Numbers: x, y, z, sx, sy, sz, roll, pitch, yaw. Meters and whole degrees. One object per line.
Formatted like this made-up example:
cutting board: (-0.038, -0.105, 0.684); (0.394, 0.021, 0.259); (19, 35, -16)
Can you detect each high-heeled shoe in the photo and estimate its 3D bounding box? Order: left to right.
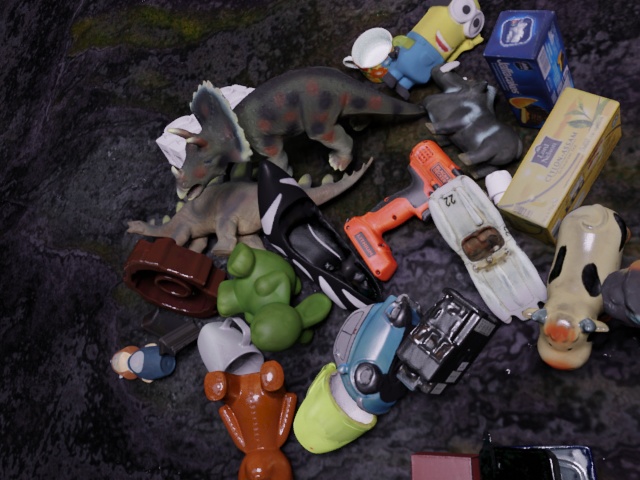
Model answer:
high-heeled shoe: (-0.002, -0.002, 0.765); (0.086, 0.248, 0.145); (-41, 28, -23)

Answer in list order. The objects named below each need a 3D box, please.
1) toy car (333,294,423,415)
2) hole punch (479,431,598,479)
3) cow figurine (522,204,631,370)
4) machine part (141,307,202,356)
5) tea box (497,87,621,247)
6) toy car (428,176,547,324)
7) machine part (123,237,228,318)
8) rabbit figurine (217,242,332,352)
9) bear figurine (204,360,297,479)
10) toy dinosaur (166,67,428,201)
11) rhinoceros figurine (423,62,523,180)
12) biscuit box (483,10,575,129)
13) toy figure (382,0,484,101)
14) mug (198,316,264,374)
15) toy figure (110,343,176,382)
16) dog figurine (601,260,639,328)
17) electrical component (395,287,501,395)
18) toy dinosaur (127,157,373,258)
toy car: (0.071, 0.145, 0.727); (0.103, 0.109, 0.161); (16, 82, 35)
hole punch: (0.248, 0.286, 0.602); (0.116, 0.092, 0.142); (-30, 60, 54)
cow figurine: (0.296, 0.053, 0.610); (0.086, 0.127, 0.195); (12, 78, 36)
machine part: (-0.270, 0.161, 0.953); (0.139, 0.039, 0.084); (17, 42, 42)
tea box: (0.300, -0.088, 0.670); (0.068, 0.098, 0.169); (30, 90, 33)
toy car: (0.212, 0.013, 0.679); (0.073, 0.056, 0.201); (-33, 89, 19)
machine part: (-0.240, 0.066, 0.899); (0.180, 0.179, 0.056); (-5, 51, 30)
rabbit figurine: (-0.070, 0.108, 0.796); (0.121, 0.159, 0.170); (-58, 29, 22)
bear figurine: (-0.091, 0.286, 0.767); (0.120, 0.131, 0.196); (-8, 64, 5)
toy dinosaur: (-0.033, -0.187, 0.793); (0.405, 0.192, 0.131); (-23, 60, 5)
rhinoceros figurine: (0.210, -0.176, 0.766); (0.112, 0.073, 0.190); (-38, 60, 17)
biscuit box: (0.264, -0.202, 0.663); (0.063, 0.202, 0.059); (20, 87, 35)
toy figure: (0.169, -0.304, 0.827); (0.180, 0.082, 0.089); (-45, 55, 15)
mug: (-0.150, 0.170, 0.862); (0.107, 0.081, 0.109); (35, 121, 39)
toy figure: (-0.330, 0.220, 0.975); (0.155, 0.057, 0.064); (-7, 44, 31)
dog figurine: (0.377, 0.052, 0.508); (0.192, 0.219, 0.108); (-7, 75, 30)
electrical component: (0.157, 0.133, 0.676); (0.058, 0.114, 0.134); (40, 95, 36)
toy dinosaur: (-0.137, -0.054, 0.919); (0.472, 0.105, 0.198); (-3, 69, 21)
